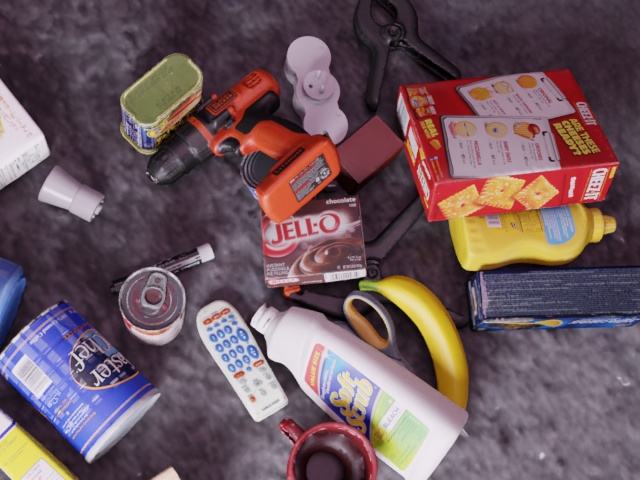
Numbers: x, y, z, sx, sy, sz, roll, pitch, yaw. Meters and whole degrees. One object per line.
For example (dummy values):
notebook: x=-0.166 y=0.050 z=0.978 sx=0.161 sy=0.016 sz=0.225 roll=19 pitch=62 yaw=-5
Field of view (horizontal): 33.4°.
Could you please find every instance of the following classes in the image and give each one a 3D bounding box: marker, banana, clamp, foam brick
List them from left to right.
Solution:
marker: x=-0.177 y=0.034 z=1.191 sx=0.121 sy=0.020 sz=0.020 roll=-22 pitch=79 yaw=-13
foam brick: x=0.051 y=-0.099 z=1.239 sx=0.078 sy=0.053 sz=0.051 roll=-41 pitch=84 yaw=-16
clamp: x=0.064 y=0.047 z=1.210 sx=0.210 sy=0.036 sz=0.164 roll=-18 pitch=82 yaw=-10
clamp: x=0.099 y=-0.241 z=1.291 sx=0.120 sy=0.039 sz=0.171 roll=-9 pitch=76 yaw=-12
banana: x=0.121 y=0.113 z=1.182 sx=0.070 sy=0.037 sz=0.198 roll=-30 pitch=92 yaw=18

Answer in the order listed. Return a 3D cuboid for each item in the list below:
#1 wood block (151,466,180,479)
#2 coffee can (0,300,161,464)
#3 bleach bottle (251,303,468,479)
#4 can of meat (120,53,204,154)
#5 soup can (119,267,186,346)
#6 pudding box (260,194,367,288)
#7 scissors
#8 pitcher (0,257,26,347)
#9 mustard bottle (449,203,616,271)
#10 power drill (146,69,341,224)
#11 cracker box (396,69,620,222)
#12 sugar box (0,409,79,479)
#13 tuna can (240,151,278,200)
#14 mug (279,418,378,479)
wood block: x=-0.212 y=0.325 z=1.071 sx=0.206 sy=0.091 sz=0.090 roll=-33 pitch=81 yaw=-14
coffee can: x=-0.250 y=0.146 z=1.107 sx=0.140 sy=0.103 sz=0.102 roll=43 pitch=74 yaw=5
bleach bottle: x=0.031 y=0.157 z=1.156 sx=0.251 sy=0.068 sz=0.103 roll=34 pitch=118 yaw=9
can of meat: x=-0.178 y=-0.156 z=1.208 sx=0.057 sy=0.084 sz=0.102 roll=45 pitch=74 yaw=5
soup can: x=-0.177 y=0.073 z=1.136 sx=0.068 sy=0.102 sz=0.068 roll=2 pitch=75 yaw=-7
pudding box: x=-0.008 y=0.002 z=1.178 sx=0.113 sy=0.039 sz=0.090 roll=-5 pitch=70 yaw=0
scissors: x=0.075 y=0.149 z=1.179 sx=0.096 sy=0.016 sz=0.202 roll=-28 pitch=97 yaw=29
pitcher: x=-0.433 y=0.029 z=1.097 sx=0.242 sy=0.149 sz=0.145 roll=20 pitch=71 yaw=-5
mustard bottle: x=0.251 y=-0.014 z=1.237 sx=0.191 sy=0.058 sz=0.096 roll=-3 pitch=51 yaw=-9
power drill: x=-0.083 y=-0.095 z=1.176 sx=0.184 sy=0.057 sz=0.188 roll=-42 pitch=51 yaw=-11
cracker box: x=0.208 y=-0.111 z=1.228 sx=0.213 sy=0.072 sz=0.164 roll=-7 pitch=50 yaw=-10
sugar box: x=-0.301 y=0.222 z=1.085 sx=0.176 sy=0.093 sz=0.048 roll=44 pitch=73 yaw=5
tuna can: x=-0.045 y=-0.080 z=1.211 sx=0.086 sy=0.033 sz=0.086 roll=-11 pitch=53 yaw=15
mug: x=0.000 y=0.234 z=1.128 sx=0.117 sy=0.081 sz=0.093 roll=43 pitch=74 yaw=5
